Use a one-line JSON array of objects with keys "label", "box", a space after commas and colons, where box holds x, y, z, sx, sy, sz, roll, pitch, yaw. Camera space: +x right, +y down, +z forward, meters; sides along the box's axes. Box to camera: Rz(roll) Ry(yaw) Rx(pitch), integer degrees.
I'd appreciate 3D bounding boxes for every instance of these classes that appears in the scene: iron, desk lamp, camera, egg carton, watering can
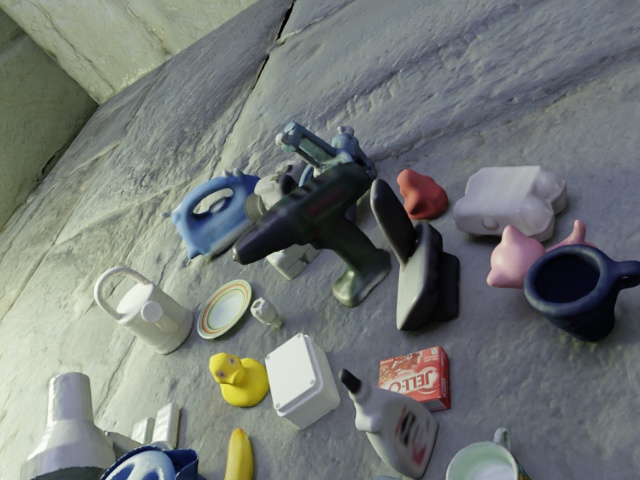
[{"label": "iron", "box": [-0.216, -0.080, 1.257, 0.258, 0.142, 0.118, -38, 33, 5]}, {"label": "desk lamp", "box": [-0.328, 0.305, 0.859, 0.118, 0.214, 0.203, -32, 34, 15]}, {"label": "camera", "box": [-0.091, -0.096, 1.182, 0.136, 0.101, 0.143, -12, 43, 38]}, {"label": "egg carton", "box": [0.260, -0.049, 0.793, 0.149, 0.070, 0.107, 5, 55, 48]}, {"label": "watering can", "box": [-0.338, 0.126, 1.095, 0.172, 0.195, 0.101, -12, 43, 38]}]

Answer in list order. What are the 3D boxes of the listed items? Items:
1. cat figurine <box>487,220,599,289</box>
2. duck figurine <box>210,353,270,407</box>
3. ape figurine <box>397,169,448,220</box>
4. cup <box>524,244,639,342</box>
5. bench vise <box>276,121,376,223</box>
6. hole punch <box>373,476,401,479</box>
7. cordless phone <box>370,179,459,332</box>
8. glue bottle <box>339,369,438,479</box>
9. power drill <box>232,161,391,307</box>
[{"label": "cat figurine", "box": [0.258, 0.022, 0.668, 0.127, 0.118, 0.067, -31, 35, 17]}, {"label": "duck figurine", "box": [-0.138, 0.207, 0.894, 0.104, 0.086, 0.077, 13, 61, 52]}, {"label": "ape figurine", "box": [0.156, -0.078, 0.914, 0.078, 0.092, 0.075, -52, 34, -15]}, {"label": "cup", "box": [0.290, 0.062, 0.610, 0.117, 0.095, 0.092, -18, 40, 32]}, {"label": "bench vise", "box": [0.001, -0.143, 1.032, 0.121, 0.220, 0.207, -26, 36, 23]}, {"label": "hole punch", "box": [0.066, 0.297, 0.574, 0.100, 0.091, 0.109, -1, 51, 46]}, {"label": "cordless phone", "box": [0.108, 0.020, 0.765, 0.094, 0.186, 0.147, -22, 38, 27]}, {"label": "glue bottle", "box": [0.069, 0.189, 0.620, 0.037, 0.174, 0.078, -9, 45, 40]}, {"label": "power drill", "box": [0.008, 0.003, 0.866, 0.230, 0.209, 0.075, -47, 33, -7]}]
